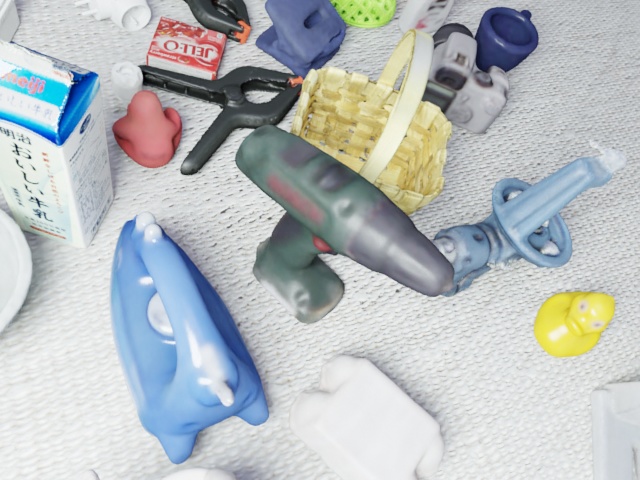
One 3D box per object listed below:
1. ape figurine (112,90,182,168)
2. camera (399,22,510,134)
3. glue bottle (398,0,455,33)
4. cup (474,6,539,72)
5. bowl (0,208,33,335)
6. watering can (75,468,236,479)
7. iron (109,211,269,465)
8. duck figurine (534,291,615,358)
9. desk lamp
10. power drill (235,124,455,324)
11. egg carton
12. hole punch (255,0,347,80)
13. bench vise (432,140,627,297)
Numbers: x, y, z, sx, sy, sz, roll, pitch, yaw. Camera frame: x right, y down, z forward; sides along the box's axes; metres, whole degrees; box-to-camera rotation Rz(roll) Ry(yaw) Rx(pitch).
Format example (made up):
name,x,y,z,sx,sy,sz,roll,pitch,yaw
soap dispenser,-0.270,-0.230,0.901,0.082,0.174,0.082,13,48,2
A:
name,x,y,z,sx,sy,sz,roll,pitch,yaw
ape figurine,-0.192,-0.131,0.642,0.078,0.092,0.076,-3,64,-18
camera,0.202,-0.247,0.821,0.143,0.100,0.137,22,59,-5
glue bottle,0.178,-0.380,0.842,0.078,0.173,0.037,-22,71,-26
cup,0.273,-0.295,0.872,0.091,0.095,0.118,39,59,6
bowl,-0.343,0.044,0.511,0.168,0.074,0.167,7,61,-13
watering can,-0.101,0.222,0.421,0.173,0.194,0.101,4,62,-15
iron,-0.136,0.060,0.528,0.119,0.141,0.258,-20,70,-25
duck figurine,0.317,0.090,0.685,0.105,0.086,0.077,-27,73,-27
desk lamp,0.394,0.166,0.593,0.118,0.213,0.203,18,59,-7
power drill,0.005,0.002,0.563,0.229,0.208,0.076,43,59,8
egg carton,0.047,0.187,0.559,0.150,0.069,0.107,40,59,6
hole punch,-0.019,-0.294,0.783,0.101,0.091,0.109,36,59,4
bench vise,0.224,-0.011,0.632,0.208,0.219,0.121,-34,77,-29
